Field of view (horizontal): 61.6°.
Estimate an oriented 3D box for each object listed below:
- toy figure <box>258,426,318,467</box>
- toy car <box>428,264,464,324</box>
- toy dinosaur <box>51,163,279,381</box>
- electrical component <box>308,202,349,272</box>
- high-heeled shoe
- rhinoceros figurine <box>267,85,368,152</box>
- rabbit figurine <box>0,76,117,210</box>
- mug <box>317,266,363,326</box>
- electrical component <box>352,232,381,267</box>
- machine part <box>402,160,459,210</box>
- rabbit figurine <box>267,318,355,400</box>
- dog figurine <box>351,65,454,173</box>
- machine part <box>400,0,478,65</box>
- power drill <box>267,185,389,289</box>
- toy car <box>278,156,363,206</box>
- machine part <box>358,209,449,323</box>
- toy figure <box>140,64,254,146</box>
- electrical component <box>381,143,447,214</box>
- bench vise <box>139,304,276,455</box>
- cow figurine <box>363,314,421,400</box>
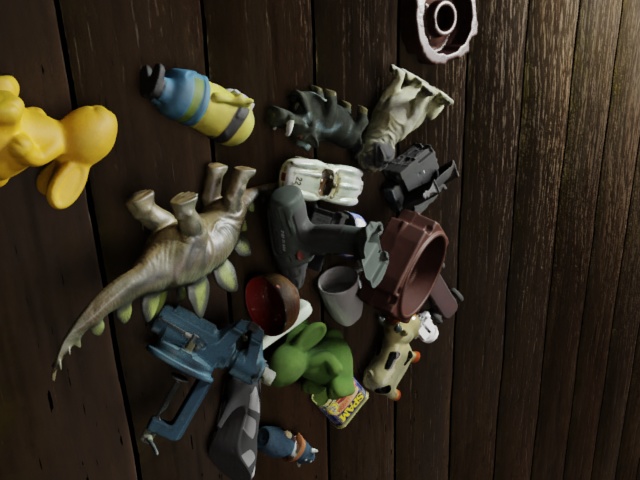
[{"bbox_3d":[-0.065,0.411,1.078,0.154,0.064,0.058,38,42,-41],"label":"toy figure"},{"bbox_3d":[0.263,0.112,1.228,0.089,0.053,0.202,-44,129,-6],"label":"toy car"},{"bbox_3d":[-0.203,0.017,0.798,0.471,0.105,0.198,-34,126,-44],"label":"toy dinosaur"},{"bbox_3d":[-0.002,-0.003,0.987,0.119,0.075,0.047,-68,160,2],"label":"electrical component"},{"bbox_3d":[-0.143,0.346,1.015,0.145,0.086,0.248,-59,154,-46],"label":"high-heeled shoe"},{"bbox_3d":[-0.004,-0.209,0.937,0.190,0.073,0.112,5,111,-38],"label":"rhinoceros figurine"},{"bbox_3d":[-0.345,-0.122,0.683,0.173,0.122,0.162,-13,116,-33],"label":"rabbit figurine"},{"bbox_3d":[0.052,0.109,1.067,0.109,0.081,0.107,-41,134,-35],"label":"mug"},{"bbox_3d":[0.109,0.021,1.100,0.102,0.045,0.078,-17,84,-34],"label":"electrical component"},{"bbox_3d":[0.220,-0.106,1.056,0.139,0.084,0.039,-37,89,-32],"label":"machine part"},{"bbox_3d":[-0.021,0.227,1.015,0.170,0.121,0.159,6,93,-40],"label":"rabbit figurine"},{"bbox_3d":[0.151,-0.220,1.040,0.172,0.121,0.190,-1,128,-50],"label":"dog figurine"},{"bbox_3d":[0.232,-0.430,1.046,0.179,0.056,0.179,-11,111,-32],"label":"machine part"},{"bbox_3d":[0.009,0.017,0.908,0.086,0.208,0.231,-48,140,-36],"label":"power drill"},{"bbox_3d":[0.009,-0.104,0.970,0.201,0.056,0.073,3,101,-44],"label":"toy car"},{"bbox_3d":[0.171,0.056,1.059,0.201,0.087,0.200,-61,152,-5],"label":"machine part"},{"bbox_3d":[-0.180,-0.200,0.804,0.180,0.082,0.089,10,116,-44],"label":"toy figure"},{"bbox_3d":[0.189,-0.117,1.106,0.134,0.058,0.114,-42,121,-19],"label":"electrical component"},{"bbox_3d":[-0.197,0.223,0.866,0.223,0.129,0.240,33,77,-17],"label":"bench vise"},{"bbox_3d":[0.157,0.243,1.175,0.127,0.086,0.195,32,85,-43],"label":"cow figurine"}]
